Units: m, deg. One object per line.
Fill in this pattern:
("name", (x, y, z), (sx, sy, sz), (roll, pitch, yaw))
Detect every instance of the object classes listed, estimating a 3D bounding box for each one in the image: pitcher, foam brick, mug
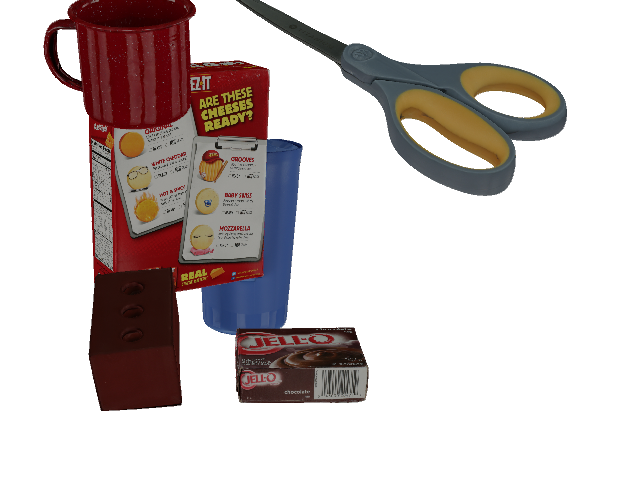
("pitcher", (-0.092, -0.006, 1.336), (0.145, 0.243, 0.148), (11, 16, 36))
("foam brick", (-0.118, 0.063, 0.685), (0.053, 0.051, 0.078), (-5, 39, -5))
("mug", (-0.151, -0.136, 0.800), (0.117, 0.081, 0.093), (4, 30, 5))

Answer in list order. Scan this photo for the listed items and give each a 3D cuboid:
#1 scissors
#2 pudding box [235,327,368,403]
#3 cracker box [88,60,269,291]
("scissors", (0.041, -0.089, 0.533), (0.096, 0.016, 0.202), (-20, 47, -22))
("pudding box", (-0.019, 0.109, 0.946), (0.113, 0.039, 0.090), (2, 18, -7))
("cracker box", (-0.137, -0.060, 1.030), (0.163, 0.214, 0.072), (-10, 21, -32))
